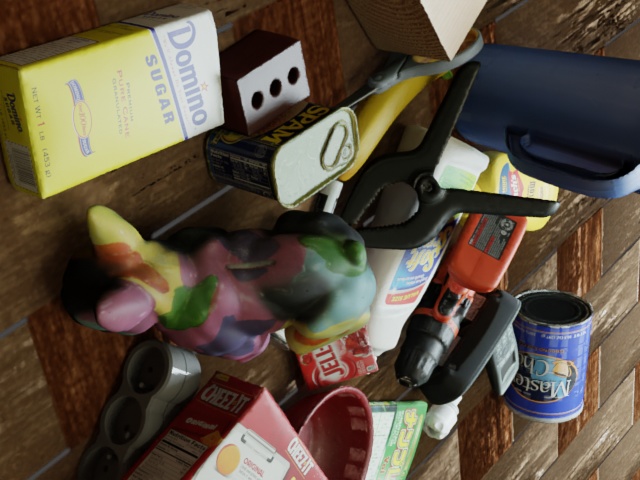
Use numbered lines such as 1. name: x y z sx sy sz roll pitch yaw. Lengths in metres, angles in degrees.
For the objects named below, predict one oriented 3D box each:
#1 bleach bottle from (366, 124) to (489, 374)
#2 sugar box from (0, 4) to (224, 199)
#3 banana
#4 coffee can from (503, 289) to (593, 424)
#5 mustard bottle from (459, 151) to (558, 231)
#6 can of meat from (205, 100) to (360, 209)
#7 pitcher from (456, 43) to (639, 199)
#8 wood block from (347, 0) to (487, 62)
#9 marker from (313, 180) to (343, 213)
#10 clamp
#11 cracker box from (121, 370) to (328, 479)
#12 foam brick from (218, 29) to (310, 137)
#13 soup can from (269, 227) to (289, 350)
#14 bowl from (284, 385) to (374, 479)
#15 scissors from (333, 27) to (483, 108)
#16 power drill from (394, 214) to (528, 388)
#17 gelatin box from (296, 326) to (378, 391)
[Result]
1. bleach bottle: 0.086 0.015 1.085 0.102 0.068 0.251 18 93 -52
2. sugar box: -0.145 -0.103 0.758 0.175 0.048 0.093 -29 126 -40
3. banana: 0.076 -0.135 1.025 0.197 0.037 0.069 -43 136 -31
4. coffee can: 0.290 0.147 1.361 0.102 0.103 0.140 -24 123 -44
5. mustard bottle: 0.198 -0.052 1.198 0.191 0.058 0.096 -9 110 -49
6. can of meat: -0.032 -0.077 0.878 0.101 0.084 0.057 -37 131 -36
7. pitcher: 0.252 -0.124 1.080 0.149 0.243 0.145 8 99 -52
8. wood block: 0.117 -0.276 0.972 0.206 0.090 0.090 -59 141 -16
9. marker: -0.007 0.001 0.997 0.020 0.020 0.121 18 91 -53
10. clamp: 0.112 -0.045 1.014 0.210 0.164 0.036 -37 -179 4
11. cracker box: -0.095 0.237 0.847 0.213 0.072 0.164 -49 130 -26
12. foam brick: -0.054 -0.127 0.856 0.078 0.051 0.053 -40 134 -34
13. soup can: -0.031 0.038 0.943 0.102 0.069 0.068 -61 142 -12
14. bowl: -0.011 0.214 1.045 0.161 0.055 0.162 -26 122 -51
15. scissors: 0.053 -0.158 0.992 0.201 0.096 0.016 -24 130 -6
16. power drill: 0.140 0.051 1.103 0.184 0.057 0.188 -62 178 -28
17. gelatin box: 0.011 0.097 1.021 0.073 0.030 0.089 -16 125 -2
